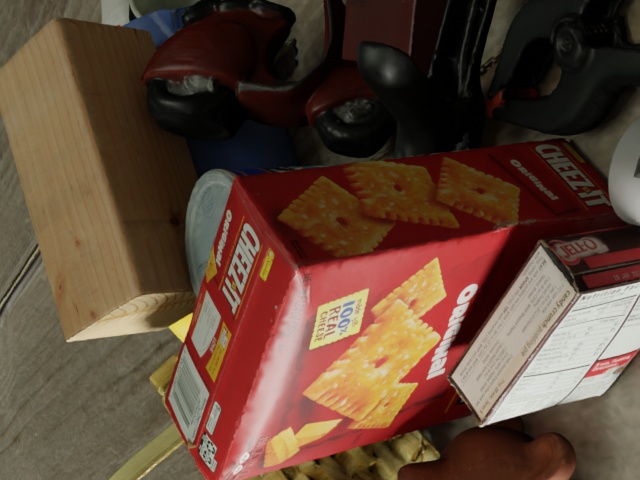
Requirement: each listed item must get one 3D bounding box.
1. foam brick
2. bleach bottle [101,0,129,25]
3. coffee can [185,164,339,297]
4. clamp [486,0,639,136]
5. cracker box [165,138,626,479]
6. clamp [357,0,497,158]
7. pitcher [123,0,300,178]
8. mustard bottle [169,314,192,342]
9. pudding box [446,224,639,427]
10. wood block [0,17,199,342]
[{"bbox_3d":[0.057,-0.134,0.668,0.078,0.051,0.053,29,118,55],"label":"foam brick"},{"bbox_3d":[-0.187,-0.155,1.067,0.103,0.068,0.251,-13,81,59],"label":"bleach bottle"},{"bbox_3d":[-0.005,0.001,0.705,0.103,0.140,0.103,15,108,58],"label":"coffee can"},{"bbox_3d":[0.139,-0.113,0.544,0.172,0.039,0.120,-20,74,59],"label":"clamp"},{"bbox_3d":[0.040,0.037,0.564,0.072,0.213,0.164,55,139,35],"label":"cracker box"},{"bbox_3d":[0.063,-0.071,0.594,0.036,0.164,0.210,21,136,21],"label":"clamp"},{"bbox_3d":[-0.079,-0.053,0.849,0.145,0.149,0.243,-32,68,26],"label":"pitcher"},{"bbox_3d":[-0.131,0.026,0.907,0.191,0.058,0.096,61,-168,-68],"label":"mustard bottle"},{"bbox_3d":[0.128,0.042,0.539,0.039,0.089,0.114,59,142,34],"label":"pudding box"},{"bbox_3d":[-0.149,-0.043,0.761,0.090,0.090,0.206,-30,73,37],"label":"wood block"}]
